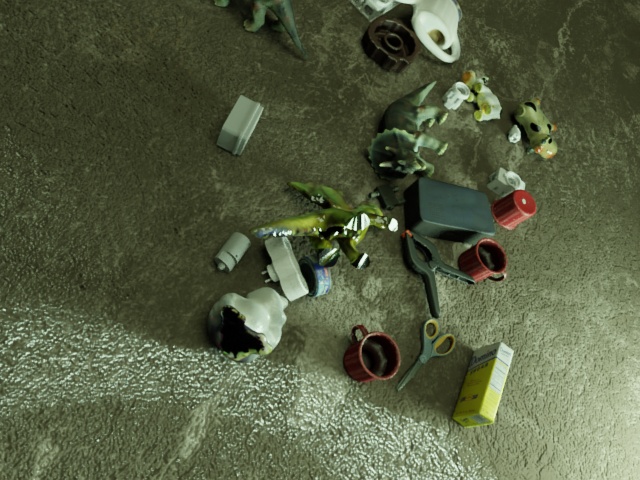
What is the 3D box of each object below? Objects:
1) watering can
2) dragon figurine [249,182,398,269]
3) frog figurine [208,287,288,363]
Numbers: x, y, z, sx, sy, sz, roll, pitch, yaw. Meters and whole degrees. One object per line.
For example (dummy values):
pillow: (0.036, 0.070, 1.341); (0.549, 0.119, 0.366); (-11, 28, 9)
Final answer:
watering can: (0.329, -0.705, 1.591); (0.344, 0.103, 0.229); (39, 54, -23)
dragon figurine: (0.003, -0.055, 1.096); (0.409, 0.120, 0.247); (9, 25, -34)
frog figurine: (-0.132, 0.148, 0.968); (0.137, 0.121, 0.162); (30, 20, -1)
